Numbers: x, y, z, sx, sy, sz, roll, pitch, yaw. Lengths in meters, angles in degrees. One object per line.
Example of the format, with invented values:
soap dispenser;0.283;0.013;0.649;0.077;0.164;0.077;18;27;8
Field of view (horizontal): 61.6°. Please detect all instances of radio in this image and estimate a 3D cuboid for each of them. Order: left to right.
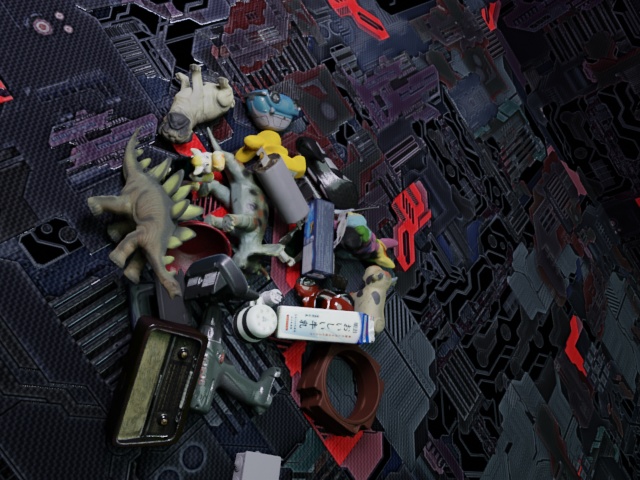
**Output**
radio;-0.305;0.267;1.011;0.131;0.073;0.229;18;89;-35

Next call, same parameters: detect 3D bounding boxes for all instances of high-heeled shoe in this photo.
high-heeled shoe;0.015;-0.176;1.472;0.086;0.145;0.248;-39;132;-6

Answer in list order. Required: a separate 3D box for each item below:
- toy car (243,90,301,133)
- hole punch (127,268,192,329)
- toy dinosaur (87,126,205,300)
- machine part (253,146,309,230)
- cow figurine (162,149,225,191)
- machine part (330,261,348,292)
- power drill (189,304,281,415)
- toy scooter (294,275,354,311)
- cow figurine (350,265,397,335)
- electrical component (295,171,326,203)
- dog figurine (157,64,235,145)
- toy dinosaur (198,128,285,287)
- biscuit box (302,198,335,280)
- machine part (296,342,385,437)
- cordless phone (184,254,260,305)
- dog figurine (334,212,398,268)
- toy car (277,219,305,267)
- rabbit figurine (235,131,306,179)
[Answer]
toy car;-0.132;-0.343;1.462;0.161;0.109;0.103;8;89;-50
hole punch;-0.329;0.131;1.110;0.115;0.092;0.142;24;49;-67
toy dinosaur;-0.353;-0.071;1.092;0.198;0.105;0.472;-29;58;-9
machine part;-0.093;-0.124;1.315;0.243;0.079;0.079;61;43;-33
cow figurine;-0.286;-0.162;1.200;0.098;0.167;0.068;2;76;-41
machine part;0.032;0.082;1.412;0.084;0.039;0.139;32;13;-32
power drill;-0.188;0.273;1.161;0.207;0.086;0.232;34;55;-29
toy scooter;0.004;0.177;1.365;0.184;0.075;0.135;30;55;-23
cow figurine;0.143;0.161;1.452;0.085;0.127;0.195;23;61;-35
electrical component;-0.004;-0.157;1.509;0.134;0.058;0.114;-35;98;-43
dog figurine;-0.295;-0.302;1.313;0.172;0.121;0.190;17;75;-29
toy dinosaur;-0.184;-0.084;1.296;0.192;0.131;0.405;23;53;-46
biscuit box;-0.003;-0.004;1.366;0.063;0.059;0.202;17;63;-29
machine part;0.056;0.360;1.324;0.201;0.087;0.201;44;50;-19
cordless phone;-0.184;0.102;1.154;0.184;0.147;0.089;25;60;-41
dog figurine;0.130;0.008;1.473;0.219;0.191;0.108;16;70;-21
toy car;-0.045;-0.006;1.413;0.073;0.056;0.202;51;51;-8
rabbit figurine;-0.138;-0.216;1.405;0.162;0.122;0.173;7;53;-28
